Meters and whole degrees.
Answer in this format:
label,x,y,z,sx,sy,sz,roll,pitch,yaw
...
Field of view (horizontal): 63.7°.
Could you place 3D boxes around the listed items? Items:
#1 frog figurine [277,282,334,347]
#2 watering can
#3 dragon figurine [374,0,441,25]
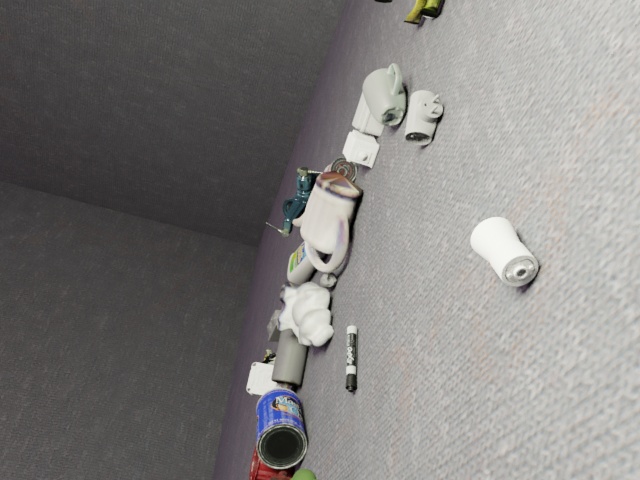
label,x,y,z,sx,sy,sz,roll,pitch,yaw
frog figurine,-0.013,0.171,1.148,0.160,0.121,0.138,18,83,44
watering can,0.004,-0.062,1.239,0.353,0.104,0.221,-128,54,-62
dragon figurine,0.216,-0.536,0.933,0.242,0.121,0.413,-66,20,3
